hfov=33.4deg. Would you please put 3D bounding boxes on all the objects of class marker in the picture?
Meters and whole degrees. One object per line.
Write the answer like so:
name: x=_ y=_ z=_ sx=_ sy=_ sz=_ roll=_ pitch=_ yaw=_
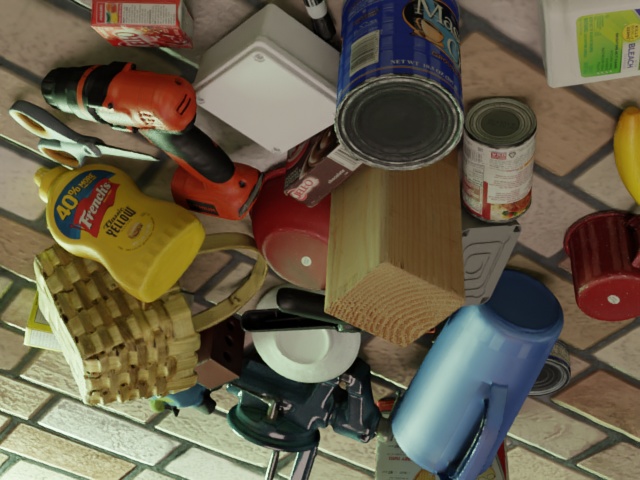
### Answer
marker: x=-0.010 y=-0.215 z=0.894 sx=0.020 sy=0.020 sz=0.121 roll=-9 pitch=138 yaw=15

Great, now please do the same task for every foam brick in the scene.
foam brick: x=-0.125 y=0.128 z=1.259 sx=0.051 sy=0.078 sz=0.053 roll=-28 pitch=132 yaw=31

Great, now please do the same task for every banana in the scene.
banana: x=0.333 y=-0.058 z=1.035 sx=0.197 sy=0.037 sz=0.070 roll=32 pitch=117 yaw=-30

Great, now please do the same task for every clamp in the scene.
clamp: x=0.022 y=0.083 z=1.158 sx=0.209 sy=0.036 sz=0.165 roll=6 pitch=167 yaw=-23

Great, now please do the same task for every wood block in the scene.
wood block: x=0.068 y=-0.021 z=0.969 sx=0.090 sy=0.206 sz=0.090 roll=26 pitch=135 yaw=-23

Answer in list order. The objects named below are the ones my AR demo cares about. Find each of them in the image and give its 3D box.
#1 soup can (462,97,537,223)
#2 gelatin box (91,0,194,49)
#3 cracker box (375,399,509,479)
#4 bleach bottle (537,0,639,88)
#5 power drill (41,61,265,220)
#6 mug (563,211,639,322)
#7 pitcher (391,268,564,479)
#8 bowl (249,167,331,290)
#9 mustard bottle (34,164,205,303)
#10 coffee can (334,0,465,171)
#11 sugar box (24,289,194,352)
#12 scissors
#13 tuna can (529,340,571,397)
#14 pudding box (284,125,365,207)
soup can: x=0.168 y=-0.075 z=1.004 sx=0.068 sy=0.068 sz=0.102 roll=-1 pitch=138 yaw=6
gelatin box: x=-0.148 y=-0.183 z=0.901 sx=0.073 sy=0.030 sz=0.089 roll=2 pitch=179 yaw=0
cracker box: x=0.152 y=0.299 z=1.326 sx=0.164 sy=0.213 sz=0.072 roll=-7 pitch=138 yaw=13
bleach bottle: x=0.306 y=-0.189 z=0.864 sx=0.251 sy=0.068 sz=0.102 roll=-7 pitch=138 yaw=10
power drill: x=-0.151 y=-0.094 z=0.991 sx=0.185 sy=0.057 sz=0.187 roll=14 pitch=160 yaw=39
mug: x=0.306 y=0.023 z=1.093 sx=0.093 sy=0.081 sz=0.117 roll=17 pitch=138 yaw=-14
pitcher: x=0.180 y=0.157 z=1.201 sx=0.144 sy=0.149 sz=0.243 roll=-23 pitch=146 yaw=-39
bowl: x=-0.007 y=0.001 z=1.088 sx=0.162 sy=0.055 sz=0.162 roll=15 pitch=141 yaw=12
mustard bottle: x=-0.212 y=-0.023 z=1.057 sx=0.192 sy=0.096 sz=0.058 roll=31 pitch=165 yaw=25
coffee can: x=0.065 y=-0.142 z=0.879 sx=0.103 sy=0.140 sz=0.103 roll=3 pitch=139 yaw=2
sugar box: x=-0.237 y=0.091 z=1.214 sx=0.176 sy=0.093 sz=0.048 roll=15 pitch=139 yaw=-11
scissors: x=-0.225 y=-0.098 z=0.980 sx=0.096 sy=0.016 sz=0.202 roll=43 pitch=157 yaw=-27
tuna can: x=0.258 y=0.153 z=1.285 sx=0.086 sy=0.033 sz=0.086 roll=3 pitch=139 yaw=2
pudding box: x=0.014 y=-0.096 z=0.977 sx=0.039 sy=0.090 sz=0.114 roll=30 pitch=133 yaw=-29
